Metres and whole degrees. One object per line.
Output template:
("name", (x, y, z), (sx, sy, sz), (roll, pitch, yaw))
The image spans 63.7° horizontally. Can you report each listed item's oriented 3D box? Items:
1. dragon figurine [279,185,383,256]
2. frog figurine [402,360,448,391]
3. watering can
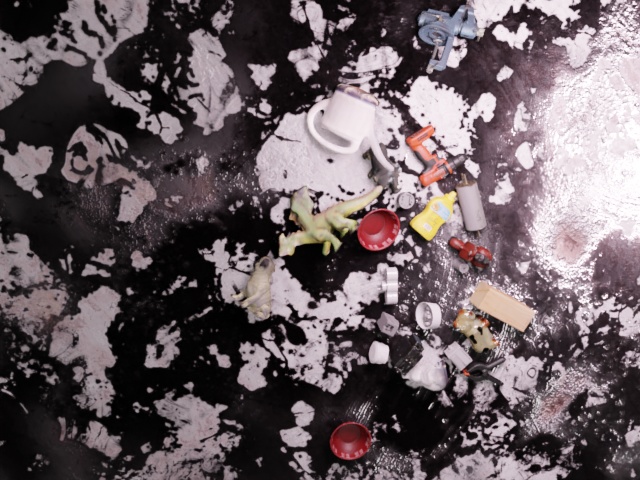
("dragon figurine", (0.005, -0.090, 1.794), (0.242, 0.123, 0.409), (38, 95, -3))
("frog figurine", (0.392, 0.515, 1.933), (0.159, 0.137, 0.123), (-14, 87, -3))
("watering can", (0.125, -0.383, 1.719), (0.349, 0.104, 0.222), (27, 101, 10))
